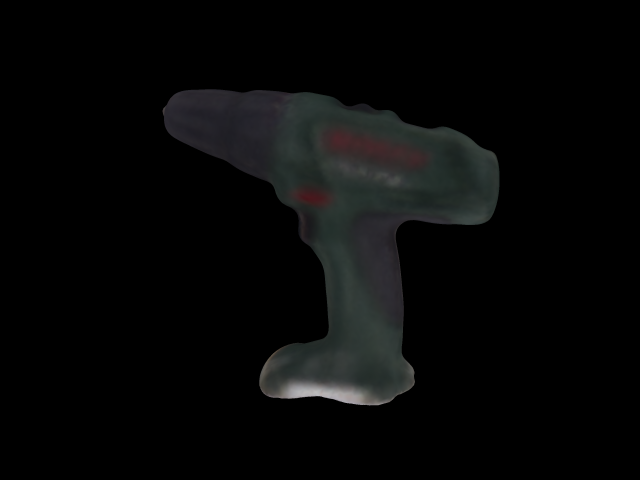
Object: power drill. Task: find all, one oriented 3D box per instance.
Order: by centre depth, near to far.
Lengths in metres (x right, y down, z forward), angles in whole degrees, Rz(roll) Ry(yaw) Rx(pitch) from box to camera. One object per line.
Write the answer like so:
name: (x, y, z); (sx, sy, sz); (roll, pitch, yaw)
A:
power drill: (0.004, 0.001, 0.400); (0.229, 0.208, 0.076); (1, 11, 7)
